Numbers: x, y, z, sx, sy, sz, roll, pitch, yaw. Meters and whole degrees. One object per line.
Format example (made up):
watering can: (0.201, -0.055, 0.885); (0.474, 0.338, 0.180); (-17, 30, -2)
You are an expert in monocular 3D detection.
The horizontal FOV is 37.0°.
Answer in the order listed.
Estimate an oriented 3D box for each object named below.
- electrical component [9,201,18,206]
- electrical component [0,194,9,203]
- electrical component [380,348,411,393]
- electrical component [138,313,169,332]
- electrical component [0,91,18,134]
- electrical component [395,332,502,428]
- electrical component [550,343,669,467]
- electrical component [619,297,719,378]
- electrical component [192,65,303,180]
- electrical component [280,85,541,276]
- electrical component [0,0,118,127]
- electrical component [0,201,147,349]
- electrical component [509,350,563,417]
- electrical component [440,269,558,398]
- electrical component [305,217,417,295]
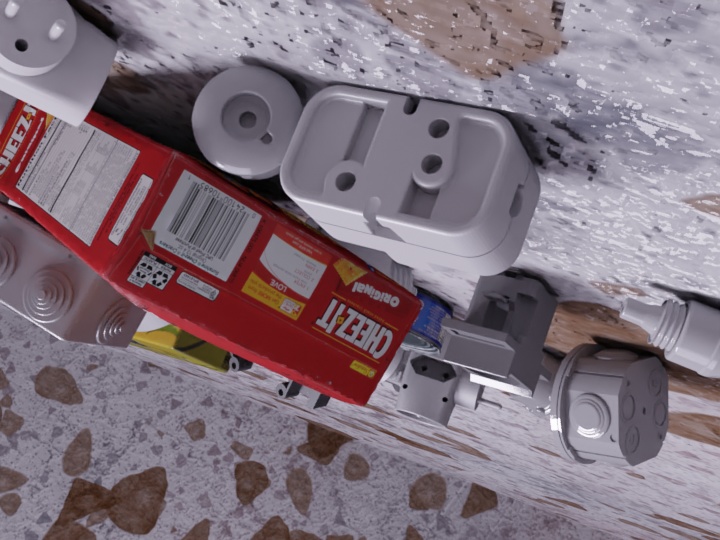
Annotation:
electrical component: (-0.206, -0.057, 0.735); (0.109, 0.056, 0.109); (30, 165, -39)
electrical component: (-0.271, -0.075, 0.662); (0.074, 0.052, 0.138); (30, -164, -45)
electrical component: (0.033, 0.075, 0.919); (0.057, 0.058, 0.078); (25, 168, -31)
electrical component: (-0.147, -0.004, 0.773); (0.099, 0.099, 0.064); (7, 138, 48)
electrical component: (-0.209, -0.088, 0.638); (0.062, 0.043, 0.043); (22, 168, -15)
electrical component: (0.077, 0.087, 0.844); (0.079, 0.077, 0.043); (17, 167, 15)
electrical component: (0.165, 0.090, 0.708); (0.051, 0.080, 0.080); (2, 159, 43)
electrical component: (0.164, 0.031, 0.552); (0.061, 0.035, 0.035); (22, 168, 5)
electrical component: (-0.047, -0.061, 0.481); (0.048, 0.048, 0.062); (20, 175, 4)
electrical component: (0.023, -0.035, 0.450); (0.095, 0.053, 0.059); (15, 167, 27)
electrical component: (-0.144, -0.101, 0.463); (0.077, 0.044, 0.079); (26, 167, -22)
electrical component: (-0.176, 0.005, 0.634); (0.100, 0.048, 0.100); (29, 180, 14)
electrical component: (0.125, 0.077, 0.806); (0.062, 0.048, 0.048); (31, 166, -16)
electrical component: (0.086, 0.036, 0.635); (0.042, 0.063, 0.081); (15, 166, 32)
electrical component: (0.000, 0.000, 0.671); (0.081, 0.043, 0.043); (25, 167, -22)
